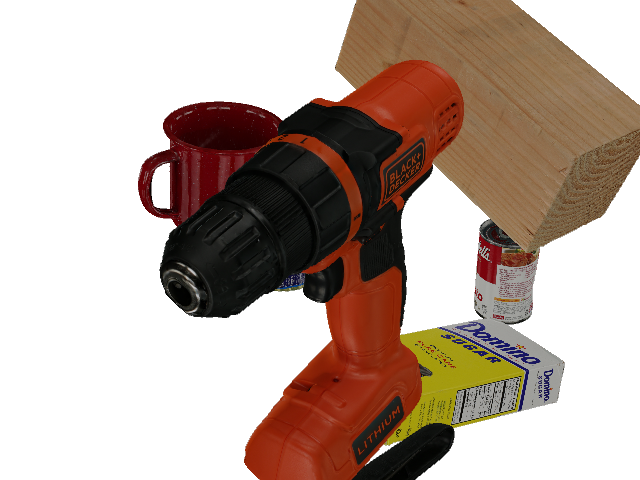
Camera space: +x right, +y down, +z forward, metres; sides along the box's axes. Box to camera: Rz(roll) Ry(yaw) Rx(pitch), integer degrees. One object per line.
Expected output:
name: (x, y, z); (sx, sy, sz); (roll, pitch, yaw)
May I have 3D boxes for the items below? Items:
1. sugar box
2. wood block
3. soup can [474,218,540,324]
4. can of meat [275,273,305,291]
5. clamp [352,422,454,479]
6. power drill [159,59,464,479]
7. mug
sugar box: (0.098, 0.108, 0.853); (0.175, 0.048, 0.093); (-10, 27, -31)
wood block: (0.115, -0.101, 0.742); (0.090, 0.091, 0.206); (-22, 58, -35)
soup can: (0.207, 0.033, 1.185); (0.068, 0.102, 0.068); (0, 29, 0)
can of meat: (-0.046, -0.005, 1.161); (0.057, 0.084, 0.102); (-10, 37, -17)
clamp: (0.002, 0.174, 0.646); (0.210, 0.036, 0.164); (-5, 29, 4)
power drill: (0.001, 0.030, 0.481); (0.057, 0.188, 0.184); (25, 43, 27)
mug: (-0.084, -0.049, 0.815); (0.117, 0.081, 0.093); (-17, 37, -33)
